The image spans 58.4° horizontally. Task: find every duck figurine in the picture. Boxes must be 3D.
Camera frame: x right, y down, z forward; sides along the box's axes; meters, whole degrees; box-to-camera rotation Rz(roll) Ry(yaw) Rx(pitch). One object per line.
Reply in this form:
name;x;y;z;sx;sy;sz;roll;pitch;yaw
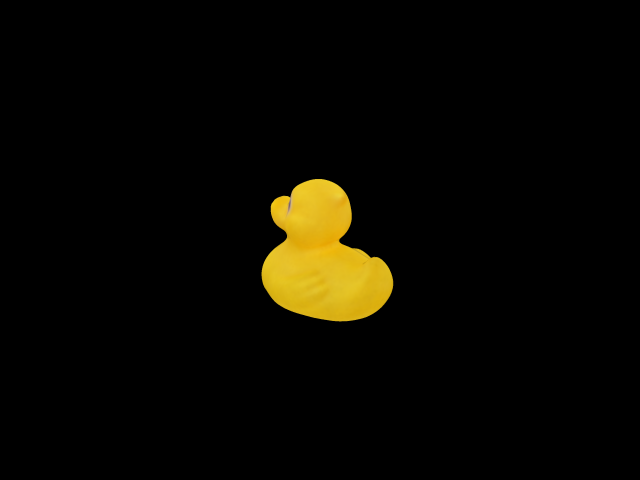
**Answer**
duck figurine;0.004;0.001;0.400;0.104;0.086;0.078;20;32;36
